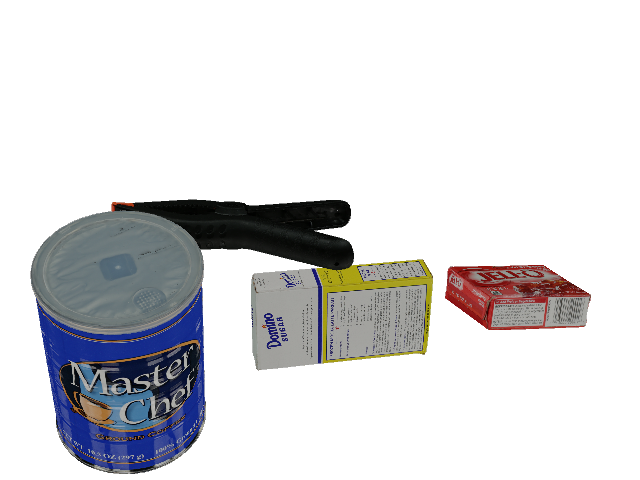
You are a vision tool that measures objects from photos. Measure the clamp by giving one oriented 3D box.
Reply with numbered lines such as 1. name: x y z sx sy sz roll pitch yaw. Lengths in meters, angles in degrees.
1. clamp: -0.069 -0.010 0.883 0.210 0.036 0.164 2 13 -7

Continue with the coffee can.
1. coffee can: -0.125 0.066 0.685 0.103 0.140 0.103 2 42 -2

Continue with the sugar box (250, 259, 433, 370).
1. sugar box: 0.020 0.073 1.059 0.176 0.093 0.048 -3 27 -8

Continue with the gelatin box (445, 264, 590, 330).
1. gelatin box: 0.152 0.043 0.831 0.089 0.030 0.073 0 17 -19
